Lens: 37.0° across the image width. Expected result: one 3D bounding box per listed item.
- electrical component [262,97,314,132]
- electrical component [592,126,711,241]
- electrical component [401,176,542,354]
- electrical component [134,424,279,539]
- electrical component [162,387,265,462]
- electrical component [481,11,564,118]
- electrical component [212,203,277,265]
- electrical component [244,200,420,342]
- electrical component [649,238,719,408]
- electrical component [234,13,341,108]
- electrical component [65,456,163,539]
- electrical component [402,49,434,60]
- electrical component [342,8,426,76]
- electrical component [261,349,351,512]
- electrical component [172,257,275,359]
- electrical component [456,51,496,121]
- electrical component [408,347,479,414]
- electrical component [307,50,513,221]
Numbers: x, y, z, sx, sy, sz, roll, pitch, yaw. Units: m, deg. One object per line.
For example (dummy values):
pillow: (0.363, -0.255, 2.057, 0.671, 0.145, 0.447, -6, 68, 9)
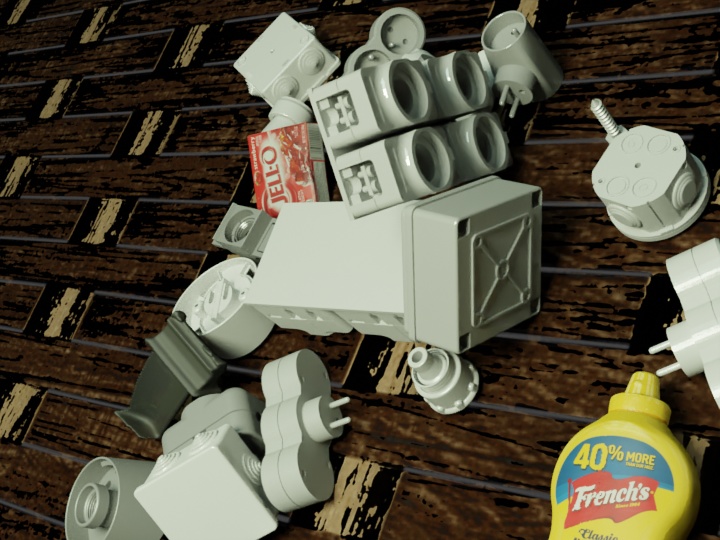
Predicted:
electrical component: (-0.078, -0.147, 1.125, 0.045, 0.045, 0.055, 10, 68, 43)
electrical component: (0.222, -0.067, 0.823, 0.080, 0.051, 0.080, -21, 50, 27)
electrical component: (0.087, -0.006, 0.820, 0.056, 0.108, 0.109, 16, 28, 41)
electrical component: (-0.122, 0.187, 0.892, 0.100, 0.099, 0.048, -32, 12, 17)
electrical component: (-0.126, 0.150, 0.950, 0.095, 0.054, 0.059, -34, 45, 15)
electrical component: (0.138, -0.172, 0.944, 0.044, 0.077, 0.079, 1, 63, 39)
electrical component: (-0.100, -0.029, 1.047, 0.081, 0.064, 0.042, 15, 73, 44)
electrical component: (0.000, 0.000, 0.948, 0.186, 0.060, 0.105, 2, 63, 39)
electrical component: (0.234, 0.049, 0.732, 0.074, 0.052, 0.138, -27, 48, 23)
electrical component: (-0.082, -0.226, 1.181, 0.099, 0.048, 0.099, -46, 43, 3)
electrical component: (-0.225, 0.220, 0.991, 0.099, 0.064, 0.099, -24, 55, 40)
electrical component: (0.067, -0.182, 1.035, 0.062, 0.043, 0.043, 40, 90, 30)
electrical component: (0.009, -0.200, 1.087, 0.138, 0.052, 0.073, -53, 9, 2)
electrical component: (-0.039, 0.127, 0.897, 0.074, 0.052, 0.138, -23, 49, 25)
electrical component: (-0.127, 0.035, 1.024, 0.099, 0.064, 0.099, -21, 50, 27)
electrical component: (0.111, -0.169, 0.992, 0.044, 0.044, 0.065, 12, 65, 43)
electrical component: (0.061, 0.081, 0.842, 0.048, 0.062, 0.048, -21, 50, 27)
electrical component: (0.051, -0.115, 0.876, 0.060, 0.186, 0.105, -16, 94, 37)
